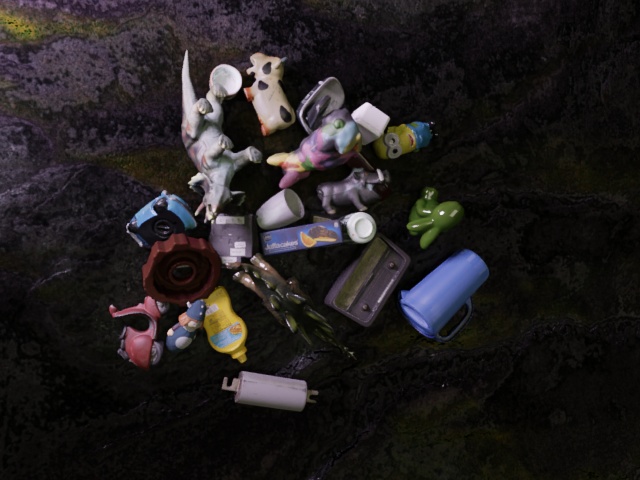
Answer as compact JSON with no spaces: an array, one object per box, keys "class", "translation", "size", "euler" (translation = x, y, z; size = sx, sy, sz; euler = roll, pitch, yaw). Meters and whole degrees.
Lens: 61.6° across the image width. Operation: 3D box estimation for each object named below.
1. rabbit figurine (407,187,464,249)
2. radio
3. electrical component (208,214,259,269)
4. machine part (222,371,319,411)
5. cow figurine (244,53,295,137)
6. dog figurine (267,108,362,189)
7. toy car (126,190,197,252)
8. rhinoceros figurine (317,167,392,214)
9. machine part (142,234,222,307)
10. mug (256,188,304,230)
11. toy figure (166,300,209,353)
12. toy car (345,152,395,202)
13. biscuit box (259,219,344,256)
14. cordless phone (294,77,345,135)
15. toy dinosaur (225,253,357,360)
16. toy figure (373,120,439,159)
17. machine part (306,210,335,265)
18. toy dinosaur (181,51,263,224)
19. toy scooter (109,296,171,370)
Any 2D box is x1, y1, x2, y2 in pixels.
[{"class":"rabbit figurine","translation":[0.296,-0.063,1.394],"size":[0.159,0.170,0.121],"euler":[-42,100,-12]},{"class":"radio","translation":[0.126,0.105,1.399],"size":[0.131,0.073,0.229],"euler":[36,82,-12]},{"class":"electrical component","translation":[-0.208,0.003,1.294],"size":[0.115,0.058,0.134],"euler":[3,90,12]},{"class":"machine part","translation":[-0.121,0.376,1.331],"size":[0.243,0.079,0.079],"euler":[12,87,-16]},{"class":"cow figurine","translation":[-0.120,-0.366,1.322],"size":[0.127,0.085,0.194],"euler":[-24,94,-8]},{"class":"dog figurine","translation":[-0.016,-0.210,1.290],"size":[0.219,0.191,0.108],"euler":[-28,84,-5]},{"class":"toy car","translation":[-0.361,-0.050,1.245],"size":[0.162,0.103,0.109],"euler":[-28,119,18]},{"class":"rhinoceros figurine","translation":[0.088,-0.128,1.360],"size":[0.190,0.073,0.112],"euler":[-13,97,9]},{"class":"machine part","translation":[-0.313,0.068,1.223],"size":[0.179,0.056,0.179],"euler":[-10,123,-16]},{"class":"mug","translation":[-0.099,-0.068,1.329],"size":[0.107,0.109,0.081],"euler":[-25,78,23]},{"class":"toy figure","translation":[-0.307,0.202,1.256],"size":[0.058,0.064,0.154],"euler":[49,118,18]},{"class":"toy car","translation":[0.110,-0.186,1.400],"size":[0.089,0.053,0.202],"euler":[-42,103,9]},{"class":"biscuit box","translation":[-0.045,-0.004,1.327],"size":[0.203,0.059,0.062],"euler":[-10,88,3]},{"class":"cordless phone","translation":[0.011,-0.340,1.307],"size":[0.088,0.184,0.146],"euler":[42,80,-8]},{"class":"toy dinosaur","translation":[-0.059,0.168,1.286],"size":[0.105,0.199,0.470],"euler":[-49,135,1]},{"class":"toy figure","translation":[0.225,-0.263,1.422],"size":[0.180,0.089,0.082],"euler":[-24,84,-23]},{"class":"machine part","translation":[-0.003,-0.004,1.382],"size":[0.084,0.039,0.138],"euler":[7,87,-24]},{"class":"toy dinosaur","translation":[-0.264,-0.225,1.256],"size":[0.131,0.192,0.405],"euler":[-2,62,-48]},{"class":"toy scooter","translation":[-0.425,0.207,1.247],"size":[0.135,0.075,0.183],"euler":[8,85,-16]}]
